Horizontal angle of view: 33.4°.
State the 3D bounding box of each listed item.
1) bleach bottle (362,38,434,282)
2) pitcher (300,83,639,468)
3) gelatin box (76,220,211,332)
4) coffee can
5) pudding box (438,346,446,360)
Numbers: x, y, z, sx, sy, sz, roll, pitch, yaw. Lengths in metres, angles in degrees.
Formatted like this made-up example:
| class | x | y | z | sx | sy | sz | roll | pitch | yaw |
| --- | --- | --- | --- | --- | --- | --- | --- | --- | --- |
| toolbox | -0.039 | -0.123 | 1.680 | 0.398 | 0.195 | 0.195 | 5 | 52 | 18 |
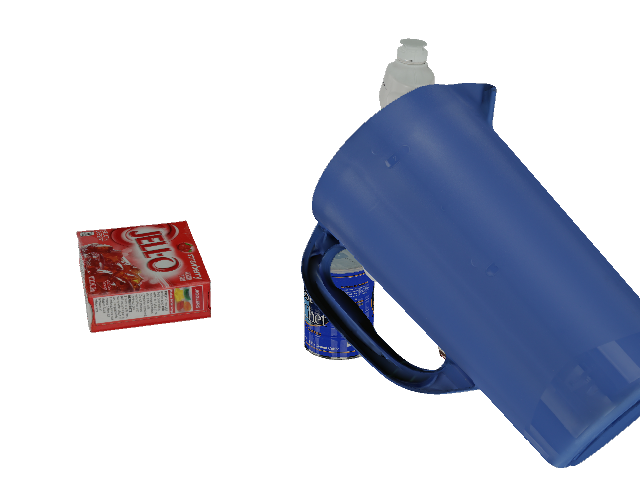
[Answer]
| class | x | y | z | sx | sy | sz | roll | pitch | yaw |
| --- | --- | --- | --- | --- | --- | --- | --- | --- | --- |
| bleach bottle | 0.086 | -0.086 | 1.136 | 0.068 | 0.251 | 0.102 | 1 | 26 | -9 |
| pitcher | 0.107 | 0.030 | 0.695 | 0.144 | 0.243 | 0.149 | -26 | -25 | -31 |
| gelatin box | -0.111 | 0.020 | 0.665 | 0.073 | 0.030 | 0.089 | -6 | 27 | -14 |
| coffee can | 0.027 | 0.084 | 1.520 | 0.103 | 0.140 | 0.103 | 0 | 22 | 0 |
| pudding box | 0.237 | 0.152 | 1.528 | 0.113 | 0.039 | 0.090 | -14 | 18 | -16 |
